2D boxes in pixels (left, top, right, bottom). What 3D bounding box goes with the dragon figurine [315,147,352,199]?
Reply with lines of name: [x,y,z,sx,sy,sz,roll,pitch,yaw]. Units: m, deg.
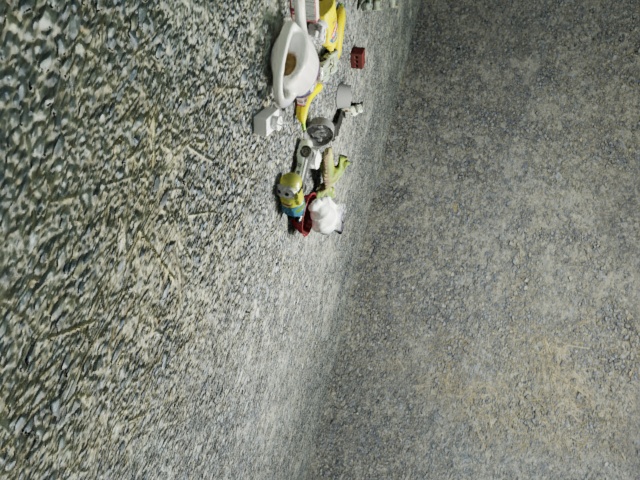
dragon figurine: [0.019,-0.215,1.960,0.122,0.242,0.410,21,3,11]

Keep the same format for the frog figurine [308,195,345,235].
frog figurine: [0.006,-0.092,1.823,0.159,0.137,0.124,15,7,-41]

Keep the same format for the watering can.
watering can: [-0.059,-0.511,1.350,0.104,0.347,0.224,12,2,12]
